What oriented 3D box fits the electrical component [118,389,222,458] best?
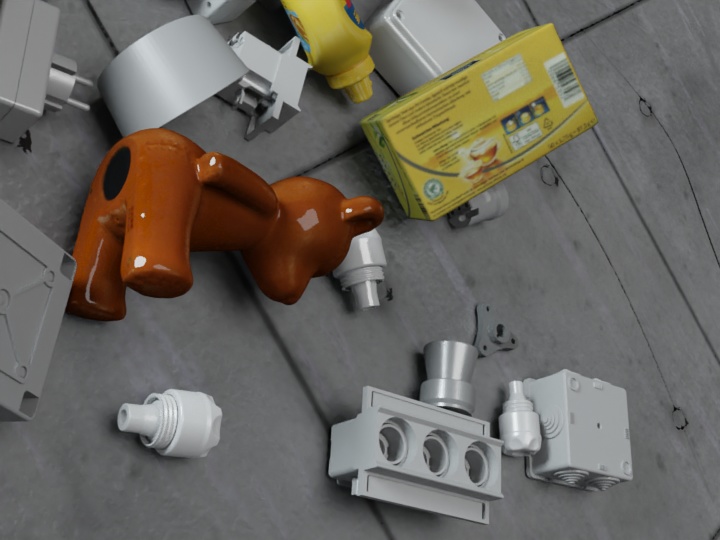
[{"bbox_3d":[-0.124,0.098,0.691,0.062,0.043,0.043,13,65,-35],"label":"electrical component"}]

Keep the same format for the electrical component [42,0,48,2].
[{"bbox_3d":[-0.221,-0.227,0.732,0.059,0.054,0.095,37,53,-23],"label":"electrical component"}]

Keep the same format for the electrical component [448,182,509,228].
[{"bbox_3d":[0.102,-0.059,0.949,0.046,0.040,0.040,-22,88,-37],"label":"electrical component"}]

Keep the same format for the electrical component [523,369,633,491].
[{"bbox_3d":[0.191,0.140,0.937,0.100,0.048,0.099,18,62,-34],"label":"electrical component"}]

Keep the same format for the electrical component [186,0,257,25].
[{"bbox_3d":[-0.129,-0.231,0.817,0.076,0.047,0.083,-24,89,-43],"label":"electrical component"}]

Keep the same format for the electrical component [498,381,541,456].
[{"bbox_3d":[0.133,0.124,0.905,0.035,0.035,0.061,17,60,-35],"label":"electrical component"}]

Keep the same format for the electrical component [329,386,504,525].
[{"bbox_3d":[0.041,0.141,0.800,0.121,0.063,0.078,21,60,-33],"label":"electrical component"}]

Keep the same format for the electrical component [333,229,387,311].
[{"bbox_3d":[0.000,0.000,0.835,0.043,0.043,0.062,-4,77,-41],"label":"electrical component"}]

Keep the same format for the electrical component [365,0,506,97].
[{"bbox_3d":[0.065,-0.204,0.963,0.108,0.056,0.108,46,50,-17],"label":"electrical component"}]

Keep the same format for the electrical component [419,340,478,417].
[{"bbox_3d":[0.071,0.089,0.858,0.045,0.045,0.055,24,59,-31],"label":"electrical component"}]

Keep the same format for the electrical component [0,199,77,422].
[{"bbox_3d":[-0.222,0.018,0.602,0.108,0.056,0.108,51,41,-53],"label":"electrical component"}]

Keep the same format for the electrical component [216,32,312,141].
[{"bbox_3d":[-0.078,-0.146,0.829,0.064,0.042,0.081,29,55,-27],"label":"electrical component"}]

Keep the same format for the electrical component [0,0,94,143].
[{"bbox_3d":[-0.211,-0.127,0.705,0.076,0.047,0.083,19,61,-34],"label":"electrical component"}]

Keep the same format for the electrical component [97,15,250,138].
[{"bbox_3d":[-0.129,-0.128,0.741,0.099,0.099,0.064,-33,89,-43],"label":"electrical component"}]
